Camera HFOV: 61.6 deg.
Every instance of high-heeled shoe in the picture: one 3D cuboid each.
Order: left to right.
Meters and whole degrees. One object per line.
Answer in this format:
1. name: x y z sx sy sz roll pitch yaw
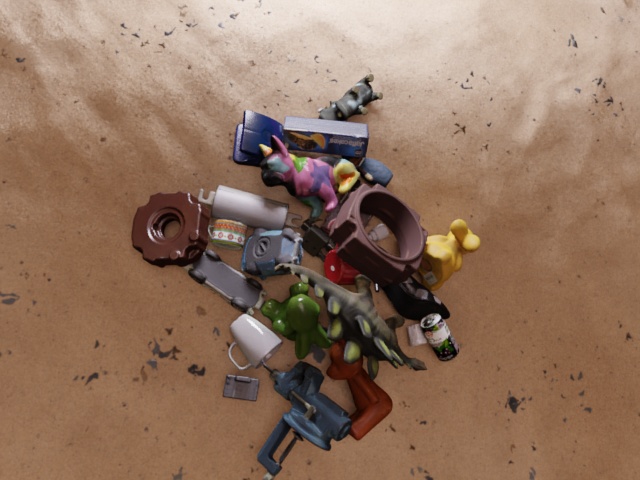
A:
1. high-heeled shoe: 0.203 0.101 1.287 0.248 0.086 0.145 25 39 -23

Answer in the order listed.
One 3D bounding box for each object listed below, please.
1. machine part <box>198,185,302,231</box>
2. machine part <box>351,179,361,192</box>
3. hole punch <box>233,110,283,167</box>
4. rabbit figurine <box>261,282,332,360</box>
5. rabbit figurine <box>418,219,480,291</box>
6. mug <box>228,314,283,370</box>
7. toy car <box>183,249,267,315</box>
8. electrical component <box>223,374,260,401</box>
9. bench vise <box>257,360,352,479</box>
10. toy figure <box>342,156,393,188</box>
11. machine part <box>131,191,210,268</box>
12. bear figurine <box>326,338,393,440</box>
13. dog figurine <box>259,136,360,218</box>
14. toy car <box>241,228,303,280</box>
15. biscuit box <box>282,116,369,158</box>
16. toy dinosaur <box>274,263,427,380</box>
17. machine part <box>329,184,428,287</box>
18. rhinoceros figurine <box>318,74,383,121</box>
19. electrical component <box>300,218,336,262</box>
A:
1. machine part: -0.161 -0.067 1.238 0.243 0.079 0.079 14 75 -8
2. machine part: 0.143 -0.108 1.310 0.139 0.084 0.039 23 100 4
3. hole punch: -0.143 -0.237 1.277 0.116 0.092 0.142 7 72 -13
4. rabbit figurine: -0.049 0.174 1.155 0.121 0.170 0.159 -21 81 -13
5. rabbit figurine: 0.307 0.016 1.281 0.173 0.162 0.122 -28 71 -33
6. mug: -0.155 0.223 1.177 0.109 0.080 0.107 -42 75 -10
7. toy car: -0.212 0.092 1.204 0.202 0.056 0.073 35 67 -3
8. electrical component: -0.165 0.310 1.129 0.075 0.119 0.047 11 75 -11
9. bench vise: -0.059 0.381 1.119 0.224 0.128 0.240 31 82 23
10. toy figure: 0.107 -0.185 1.324 0.154 0.064 0.057 36 111 4
11. machine part: -0.329 -0.025 1.181 0.179 0.056 0.179 -4 71 11
12. bear figurine: 0.066 0.314 1.172 0.132 0.120 0.196 -36 84 -12
13. dog figurine: -0.035 -0.165 1.235 0.219 0.108 0.191 45 67 -18
14. toy car: -0.093 0.034 1.210 0.102 0.162 0.109 33 58 -48
15. biscuit box: 0.014 -0.243 1.267 0.203 0.059 0.063 6 42 -1
16. toy dinosaur: 0.075 0.163 1.119 0.471 0.199 0.105 40 111 -23
17. machine part: 0.136 -0.014 1.196 0.201 0.087 0.201 36 44 -9
18. rhinoceros figurine: 0.070 -0.337 1.329 0.190 0.112 0.073 -45 117 -29
19. electrical component: -0.004 -0.004 1.259 0.102 0.078 0.045 36 39 1
